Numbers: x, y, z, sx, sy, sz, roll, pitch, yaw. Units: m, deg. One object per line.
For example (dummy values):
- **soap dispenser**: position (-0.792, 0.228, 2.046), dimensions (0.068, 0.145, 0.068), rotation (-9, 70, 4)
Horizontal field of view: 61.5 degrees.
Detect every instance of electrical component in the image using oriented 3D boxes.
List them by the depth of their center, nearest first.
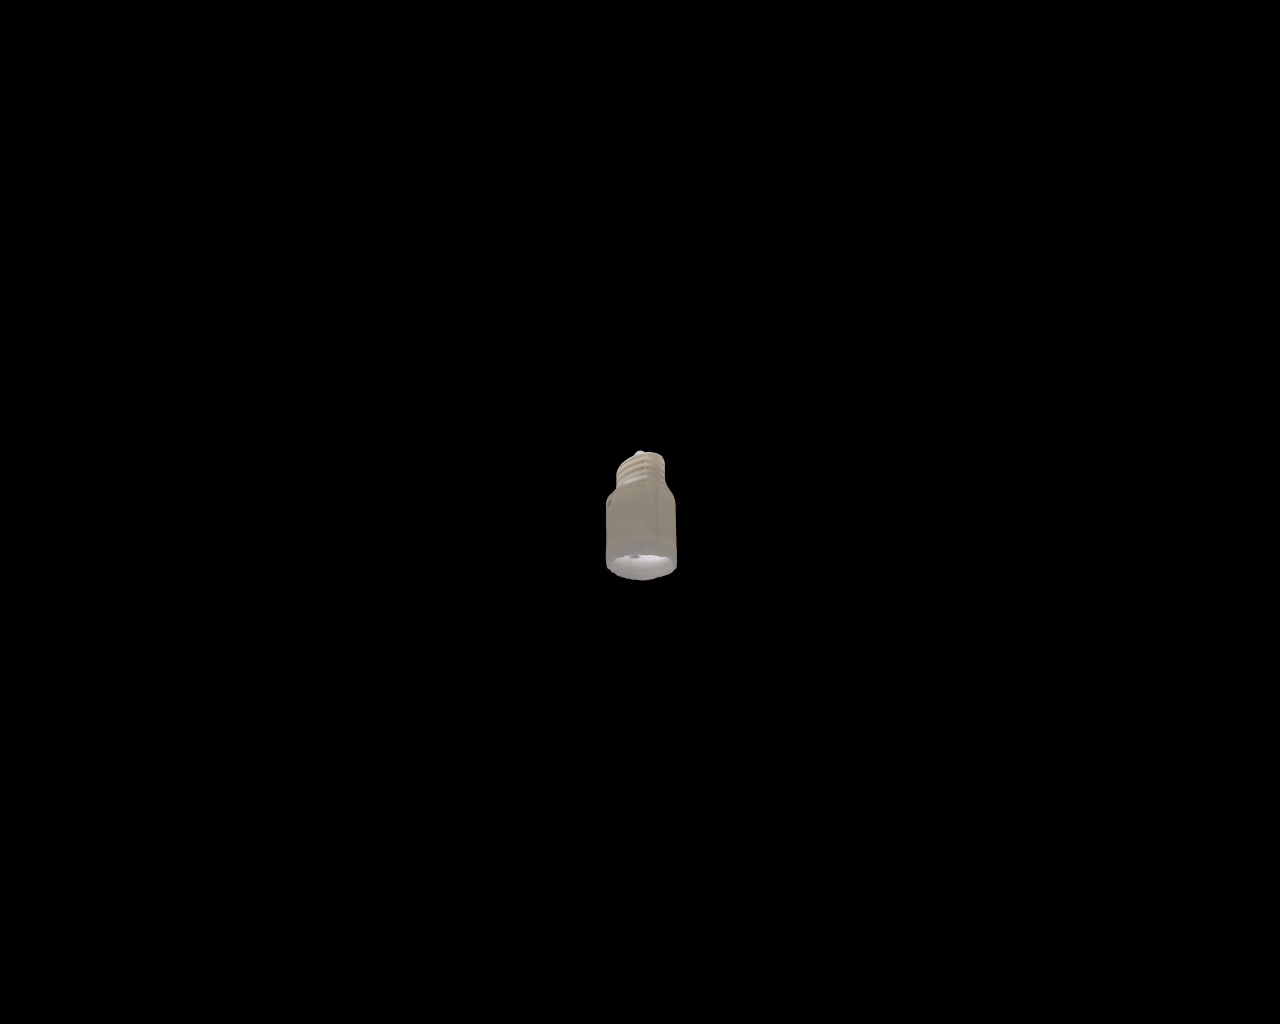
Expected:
- **electrical component**: position (0.001, -0.003, 0.650), dimensions (0.043, 0.081, 0.043), rotation (0, -25, 0)
